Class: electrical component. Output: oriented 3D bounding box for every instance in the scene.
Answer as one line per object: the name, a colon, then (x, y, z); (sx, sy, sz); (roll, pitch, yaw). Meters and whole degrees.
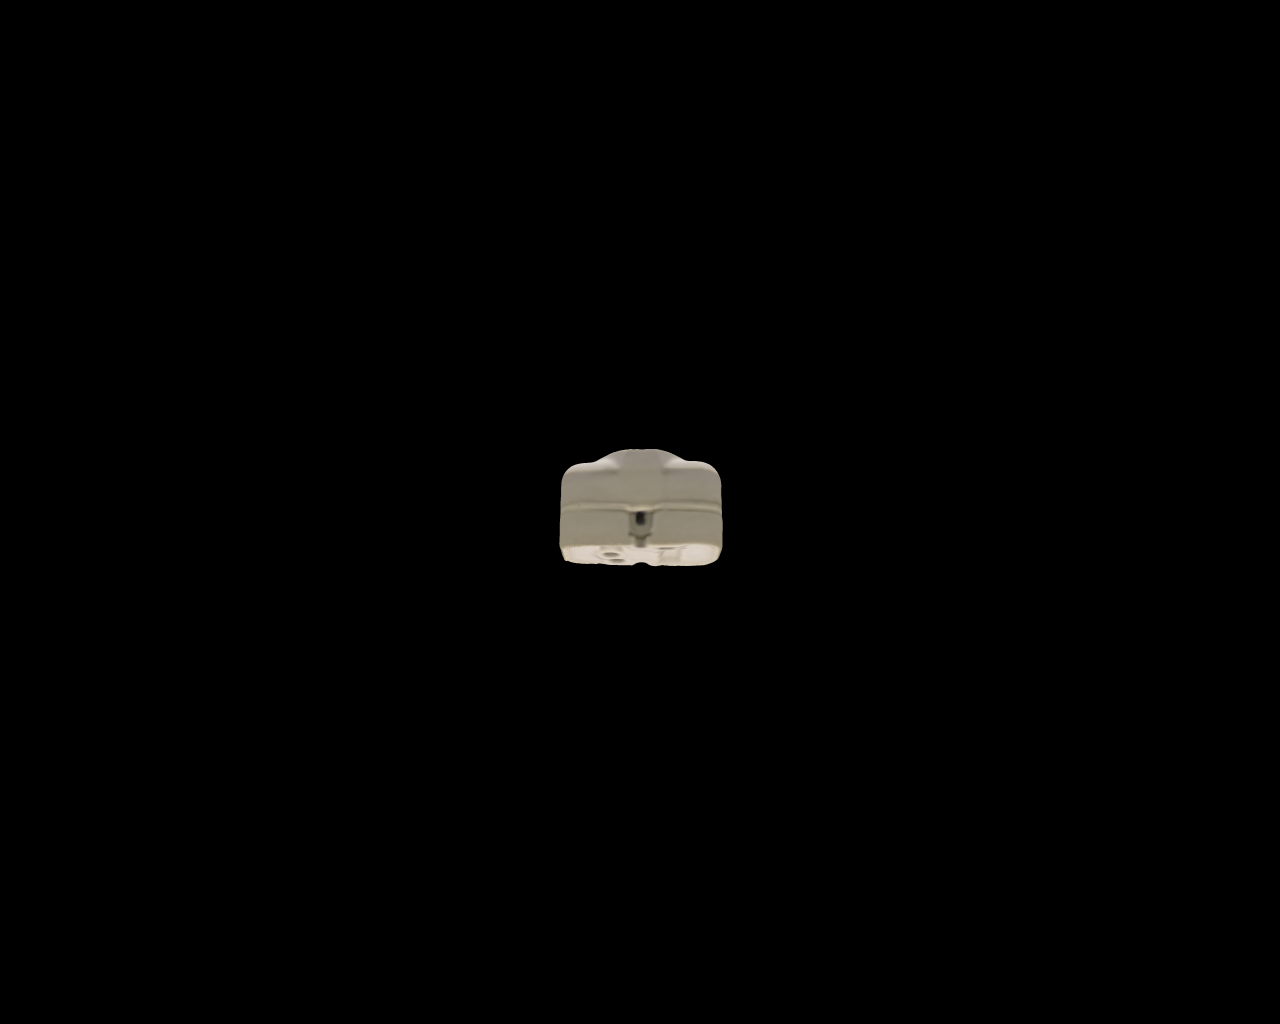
electrical component: (0.001, -0.003, 0.650); (0.095, 0.059, 0.053); (0, -15, 0)
